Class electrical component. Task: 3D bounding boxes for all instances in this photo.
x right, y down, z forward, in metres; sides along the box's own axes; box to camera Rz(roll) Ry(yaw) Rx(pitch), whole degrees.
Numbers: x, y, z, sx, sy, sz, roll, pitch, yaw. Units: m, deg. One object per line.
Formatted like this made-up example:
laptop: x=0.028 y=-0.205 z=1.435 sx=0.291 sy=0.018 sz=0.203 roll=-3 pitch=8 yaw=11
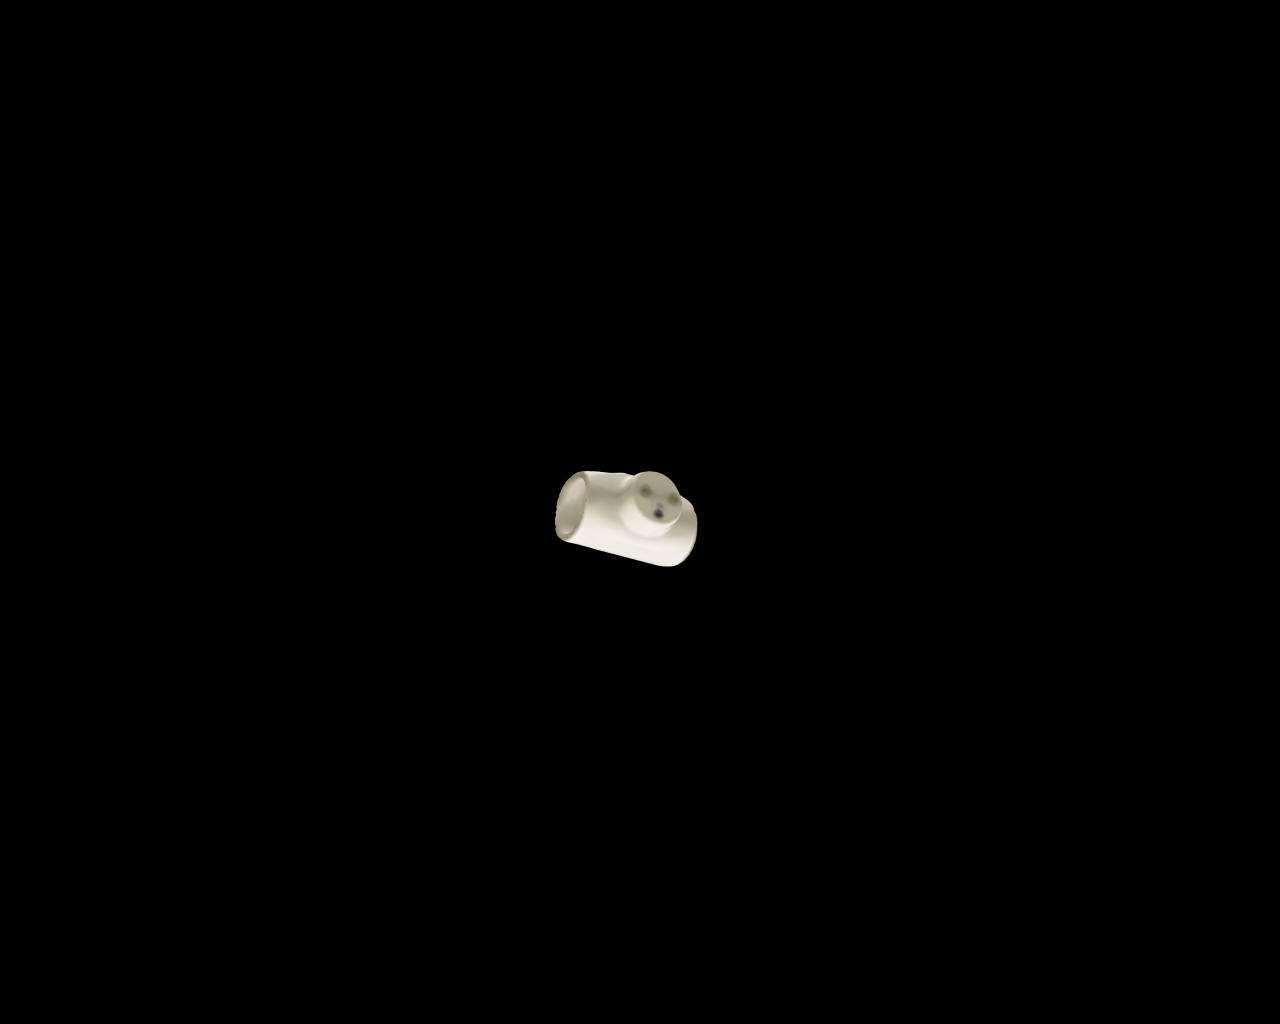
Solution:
electrical component: x=0.001 y=-0.003 z=0.650 sx=0.077 sy=0.043 sz=0.079 roll=15 pitch=-32 yaw=-27
